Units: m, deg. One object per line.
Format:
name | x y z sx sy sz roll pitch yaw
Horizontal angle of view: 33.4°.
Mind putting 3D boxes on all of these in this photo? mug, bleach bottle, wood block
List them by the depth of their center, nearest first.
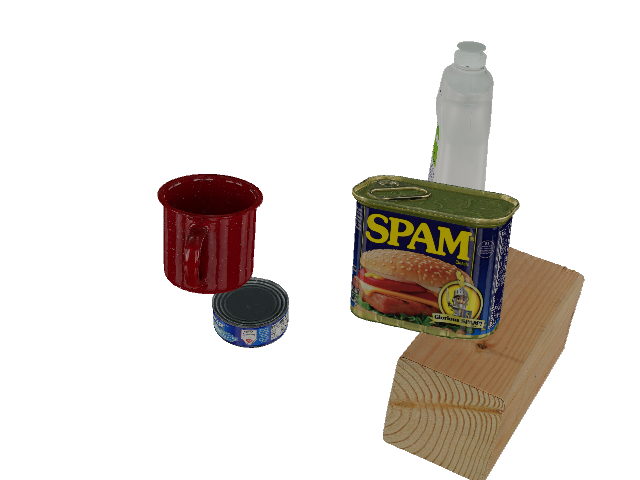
wood block | 0.141 0.095 0.899 0.091 0.090 0.205 21 35 21
mug | -0.101 0.001 0.948 0.093 0.081 0.117 6 27 3
bleach bottle | 0.140 -0.075 1.084 0.068 0.251 0.102 2 31 -1

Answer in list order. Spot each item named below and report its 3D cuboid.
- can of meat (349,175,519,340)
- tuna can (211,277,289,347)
can of meat | 0.069 0.011 0.680 0.102 0.084 0.057 12 22 22
tuna can | -0.078 0.080 1.190 0.086 0.034 0.086 1 36 -1
